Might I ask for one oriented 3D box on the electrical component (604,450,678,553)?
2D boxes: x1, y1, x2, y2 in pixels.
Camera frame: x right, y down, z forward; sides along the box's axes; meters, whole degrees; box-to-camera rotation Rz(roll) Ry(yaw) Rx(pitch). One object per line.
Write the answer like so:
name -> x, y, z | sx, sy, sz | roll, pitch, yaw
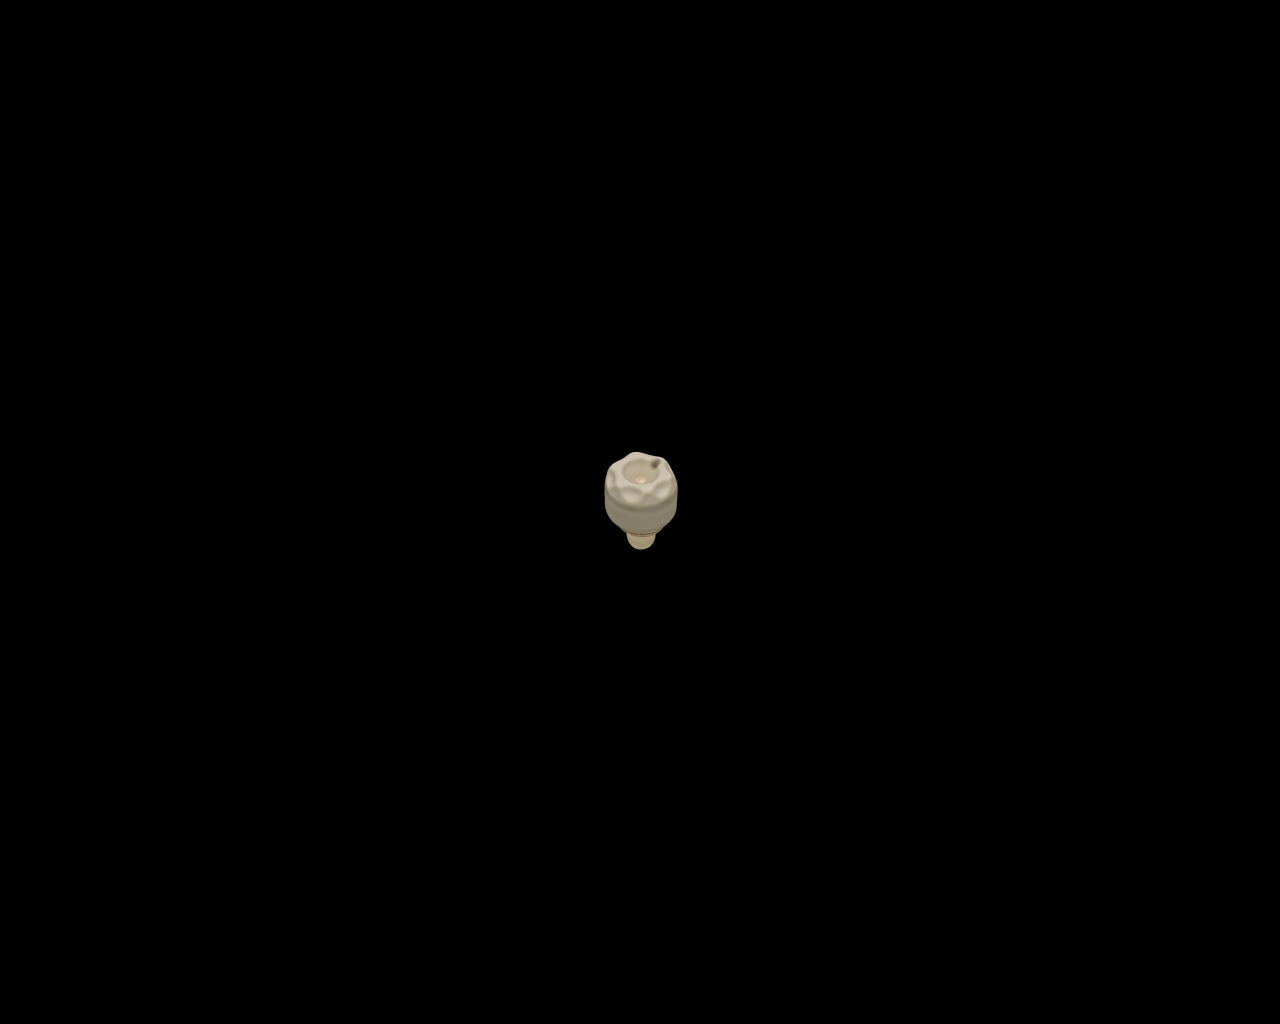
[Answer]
electrical component -> 0.001, -0.003, 0.650 | 0.043, 0.062, 0.043 | 0, 43, 0
